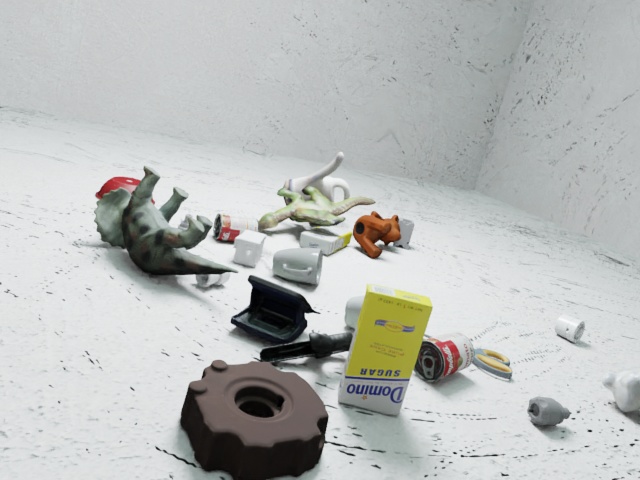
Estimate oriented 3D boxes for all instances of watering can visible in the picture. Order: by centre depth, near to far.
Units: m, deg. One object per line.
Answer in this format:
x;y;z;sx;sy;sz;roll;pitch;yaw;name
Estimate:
-0.014;-0.172;1.685;0.224;0.106;0.340;-3;-31;1;watering can

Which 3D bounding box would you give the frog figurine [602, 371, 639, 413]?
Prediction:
0.595;0.268;0.909;0.135;0.124;0.160;44;-14;-33;frog figurine

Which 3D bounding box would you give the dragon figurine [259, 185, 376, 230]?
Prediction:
0.005;-0.077;1.529;0.411;0.120;0.246;-6;22;-12;dragon figurine
